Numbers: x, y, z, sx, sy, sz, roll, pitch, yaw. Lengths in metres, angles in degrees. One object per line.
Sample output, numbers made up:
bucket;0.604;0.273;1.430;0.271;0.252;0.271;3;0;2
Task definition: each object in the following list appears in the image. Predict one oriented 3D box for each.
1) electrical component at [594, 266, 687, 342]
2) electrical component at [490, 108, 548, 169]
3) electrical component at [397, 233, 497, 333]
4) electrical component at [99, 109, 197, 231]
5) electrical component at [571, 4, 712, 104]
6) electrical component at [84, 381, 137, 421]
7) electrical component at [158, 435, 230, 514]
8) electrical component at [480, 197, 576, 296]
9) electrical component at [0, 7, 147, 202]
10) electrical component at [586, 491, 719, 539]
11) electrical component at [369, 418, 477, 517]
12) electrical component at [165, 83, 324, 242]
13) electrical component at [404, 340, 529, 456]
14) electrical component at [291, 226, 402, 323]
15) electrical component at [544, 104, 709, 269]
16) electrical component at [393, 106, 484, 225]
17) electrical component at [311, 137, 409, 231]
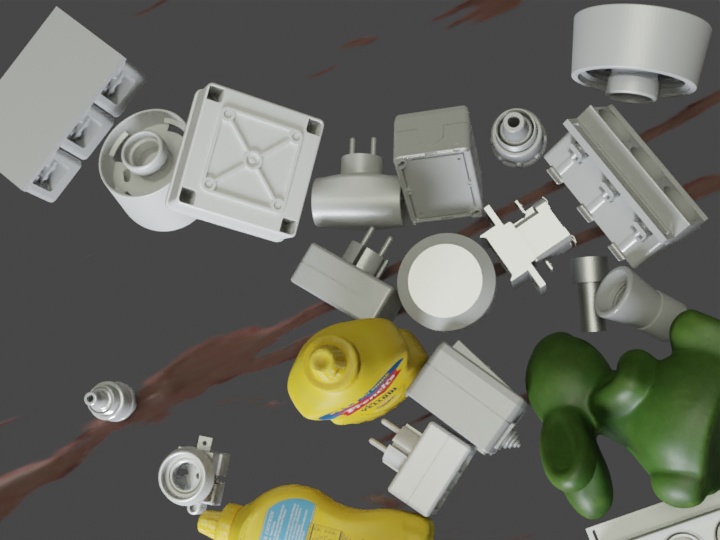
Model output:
electrical component;0.224;0.030;0.846;0.065;0.044;0.044;26;86;-18
electrical component;0.130;-0.114;0.892;0.048;0.062;0.048;-2;80;12
electrical component;0.074;0.013;0.888;0.080;0.051;0.080;-2;80;13
electrical component;-0.183;-0.093;0.972;0.099;0.064;0.099;-7;65;15
electrical component;0.221;-0.167;0.860;0.108;0.108;0.060;9;88;14
electrical component;-0.220;0.113;0.932;0.035;0.061;0.035;-2;80;12
electrical component;-0.140;0.173;0.906;0.048;0.055;0.066;9;82;15
electrical component;0.139;-0.023;0.884;0.064;0.042;0.081;-34;75;3
electrical component;-0.280;-0.149;0.992;0.089;0.062;0.150;37;90;16
electrical component;0.242;0.211;0.808;0.121;0.063;0.078;-22;76;8
electrical component;0.044;0.150;0.872;0.077;0.047;0.065;32;88;16
electrical component;-0.098;-0.090;0.919;0.109;0.056;0.108;16;83;-19
electrical component;0.094;0.104;0.861;0.096;0.062;0.061;36;89;16
electrical component;0.000;0.000;0.906;0.083;0.047;0.075;30;87;20
electrical component;0.209;-0.066;0.861;0.063;0.079;0.121;-46;71;32
electrical component;0.067;-0.084;0.893;0.062;0.096;0.061;-7;50;11
electrical component;0.001;-0.076;0.924;0.077;0.043;0.079;0;80;13
